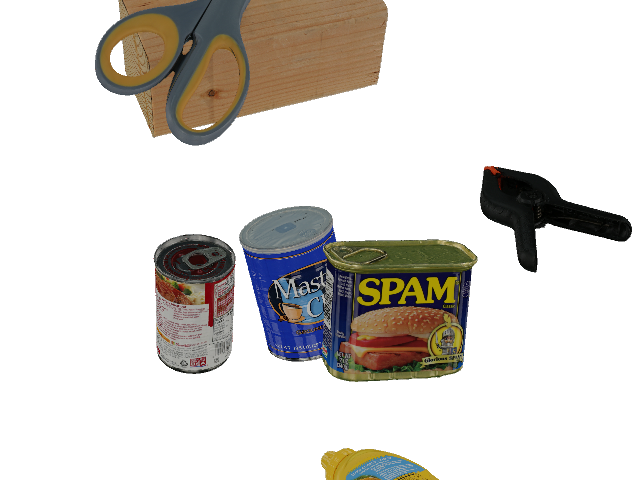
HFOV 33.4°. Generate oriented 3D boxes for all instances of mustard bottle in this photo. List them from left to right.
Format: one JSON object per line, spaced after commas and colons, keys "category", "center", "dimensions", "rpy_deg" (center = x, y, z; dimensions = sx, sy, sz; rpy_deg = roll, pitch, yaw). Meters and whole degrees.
{"category": "mustard bottle", "center": [0.067, 0.236, 0.966], "dimensions": [0.096, 0.058, 0.192], "rpy_deg": [-17, 25, -35]}

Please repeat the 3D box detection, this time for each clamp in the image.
{"category": "clamp", "center": [0.222, -0.030, 1.057], "dimensions": [0.120, 0.039, 0.171], "rpy_deg": [-7, 34, -15]}

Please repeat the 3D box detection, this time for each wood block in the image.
{"category": "wood block", "center": [-0.057, -0.170, 0.909], "dimensions": [0.205, 0.090, 0.091], "rpy_deg": [-15, -35, -16]}

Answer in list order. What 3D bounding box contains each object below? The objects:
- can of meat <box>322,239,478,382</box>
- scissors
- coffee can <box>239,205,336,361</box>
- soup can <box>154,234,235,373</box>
{"category": "can of meat", "center": [0.052, 0.047, 0.731], "dimensions": [0.102, 0.084, 0.057], "rpy_deg": [-1, 16, -13]}
{"category": "scissors", "center": [-0.069, -0.147, 0.625], "dimensions": [0.096, 0.201, 0.016], "rpy_deg": [13, -25, -4]}
{"category": "coffee can", "center": [-0.024, 0.046, 1.173], "dimensions": [0.103, 0.140, 0.103], "rpy_deg": [-11, 25, 5]}
{"category": "soup can", "center": [-0.108, 0.055, 0.916], "dimensions": [0.068, 0.102, 0.068], "rpy_deg": [3, 34, -2]}
